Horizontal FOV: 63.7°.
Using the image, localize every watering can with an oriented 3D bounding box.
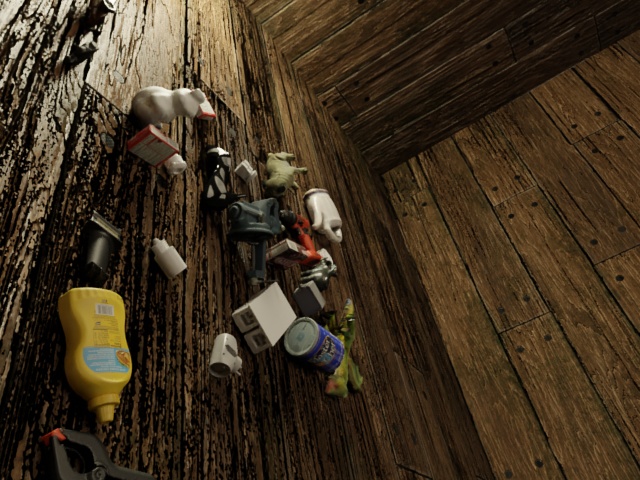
[{"bbox_3d":[0.006,-0.099,1.962,0.227,0.103,0.345,65,12,16],"label":"watering can"}]

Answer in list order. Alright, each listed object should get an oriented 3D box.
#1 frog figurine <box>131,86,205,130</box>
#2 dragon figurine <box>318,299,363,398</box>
[{"bbox_3d":[-0.363,-0.329,1.231,0.122,0.158,0.139,58,17,-6],"label":"frog figurine"},{"bbox_3d":[0.080,0.343,1.565,0.414,0.122,0.242,-32,109,-71],"label":"dragon figurine"}]
